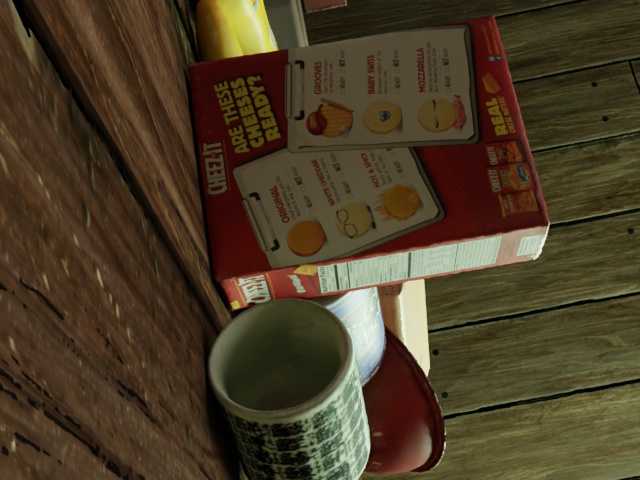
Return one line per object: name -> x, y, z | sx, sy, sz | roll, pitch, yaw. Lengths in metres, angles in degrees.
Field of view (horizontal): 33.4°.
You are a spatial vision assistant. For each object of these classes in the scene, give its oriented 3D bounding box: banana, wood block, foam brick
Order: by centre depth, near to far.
banana -> -0.068, -0.100, 0.860 | 0.198, 0.037, 0.070 | 78, -12, -51
wood block -> 0.049, 0.082, 1.006 | 0.206, 0.090, 0.090 | 80, 22, -45
foam brick -> 0.000, -0.304, 1.253 | 0.078, 0.053, 0.051 | -94, 173, -66

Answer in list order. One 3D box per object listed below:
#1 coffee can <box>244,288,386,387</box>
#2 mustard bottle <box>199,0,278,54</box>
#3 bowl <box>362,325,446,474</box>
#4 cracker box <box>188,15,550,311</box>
coffee can -> -0.006, 0.045, 0.800 | 0.140, 0.103, 0.103 | 77, 3, -55
mustard bottle -> -0.075, -0.207, 0.861 | 0.191, 0.058, 0.096 | 78, 2, -52
bowl -> 0.031, 0.139, 0.903 | 0.162, 0.055, 0.162 | 36, -39, 35
cracker box -> 0.029, -0.052, 0.720 | 0.072, 0.213, 0.164 | 79, 1, -65
